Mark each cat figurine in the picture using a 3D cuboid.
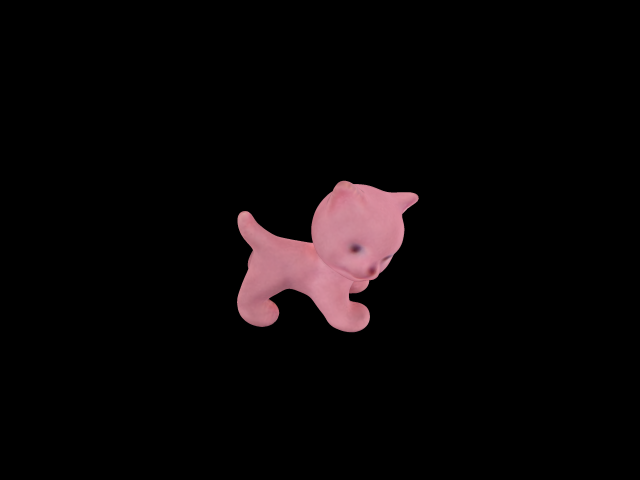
[{"bbox_3d":[0.004,0.001,0.400,0.127,0.118,0.067,2,40,2],"label":"cat figurine"}]
